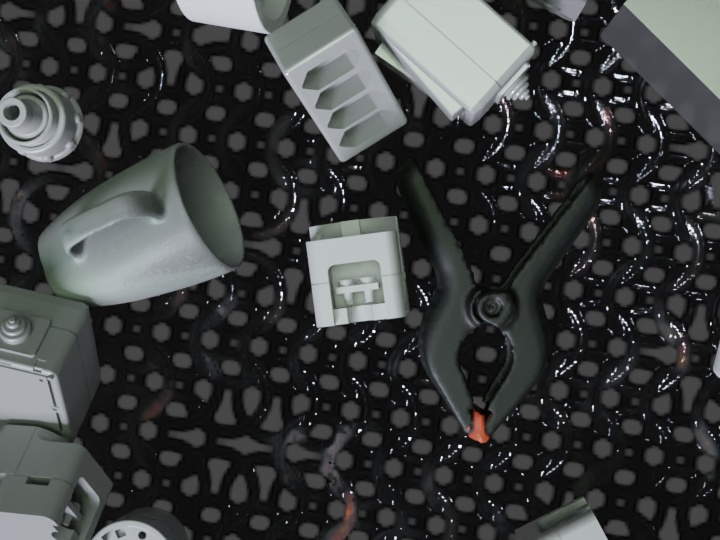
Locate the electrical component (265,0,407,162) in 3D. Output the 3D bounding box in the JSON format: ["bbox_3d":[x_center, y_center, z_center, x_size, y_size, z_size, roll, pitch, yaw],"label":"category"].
[{"bbox_3d":[-0.020,-0.122,0.634,0.047,0.083,0.075,-31,50,4],"label":"electrical component"}]

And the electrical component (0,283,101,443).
[{"bbox_3d":[-0.193,0.049,0.632,0.062,0.096,0.061,13,52,4],"label":"electrical component"}]

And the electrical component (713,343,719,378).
[{"bbox_3d":[0.247,0.038,0.618,0.062,0.061,0.096,10,98,-10],"label":"electrical component"}]

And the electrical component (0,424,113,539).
[{"bbox_3d":[-0.199,0.129,0.634,0.089,0.050,0.055,1,49,19],"label":"electrical component"}]

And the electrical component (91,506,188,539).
[{"bbox_3d":[-0.134,0.174,0.655,0.055,0.047,0.055,0,91,4],"label":"electrical component"}]

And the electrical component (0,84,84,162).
[{"bbox_3d":[-0.198,-0.091,0.648,0.048,0.062,0.048,0,91,4],"label":"electrical component"}]

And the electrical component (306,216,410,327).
[{"bbox_3d":[0.000,0.000,0.622,0.050,0.089,0.055,-7,90,4],"label":"electrical component"}]

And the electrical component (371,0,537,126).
[{"bbox_3d":[0.057,-0.125,0.630,0.096,0.062,0.061,42,93,2],"label":"electrical component"}]

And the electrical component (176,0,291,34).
[{"bbox_3d":[-0.078,-0.192,0.619,0.060,0.108,0.108,5,91,10],"label":"electrical component"}]

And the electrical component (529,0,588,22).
[{"bbox_3d":[0.092,-0.199,0.619,0.113,0.078,0.057,29,96,3],"label":"electrical component"}]

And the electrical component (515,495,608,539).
[{"bbox_3d":[0.130,0.189,0.635,0.056,0.050,0.089,-28,89,4],"label":"electrical component"}]
